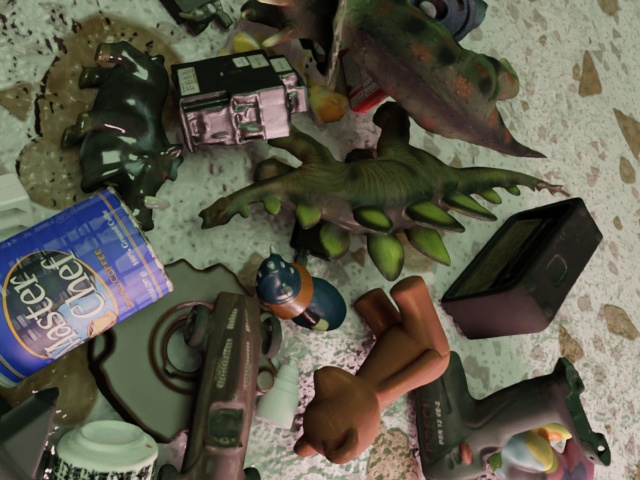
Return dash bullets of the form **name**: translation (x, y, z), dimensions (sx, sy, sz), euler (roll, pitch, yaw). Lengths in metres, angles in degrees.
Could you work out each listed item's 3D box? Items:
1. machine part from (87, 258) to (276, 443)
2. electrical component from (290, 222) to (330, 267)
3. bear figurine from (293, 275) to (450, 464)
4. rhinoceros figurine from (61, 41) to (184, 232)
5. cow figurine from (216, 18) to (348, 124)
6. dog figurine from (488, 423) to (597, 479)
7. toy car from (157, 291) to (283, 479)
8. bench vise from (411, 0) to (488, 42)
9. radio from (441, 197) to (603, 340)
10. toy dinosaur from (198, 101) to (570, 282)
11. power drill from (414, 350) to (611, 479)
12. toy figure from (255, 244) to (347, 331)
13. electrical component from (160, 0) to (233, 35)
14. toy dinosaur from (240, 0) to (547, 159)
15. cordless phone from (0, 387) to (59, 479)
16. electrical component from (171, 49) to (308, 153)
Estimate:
- **machine part**: translation (-0.127, 0.106, 0.522), dimensions (0.179, 0.056, 0.179), euler (8, 73, -28)
- **electrical component**: translation (-0.001, -0.002, 0.646), dimensions (0.063, 0.021, 0.094), euler (24, 65, -24)
- **bear figurine**: translation (0.045, 0.141, 0.583), dimensions (0.196, 0.120, 0.132), euler (-27, 88, -28)
- **rhinoceros figurine**: translation (-0.191, -0.100, 0.535), dimensions (0.112, 0.073, 0.190), euler (12, 69, -39)
- **cow figurine**: translation (-0.033, -0.215, 0.661), dimensions (0.167, 0.068, 0.098), euler (29, 58, -23)
- **dog figurine**: translation (0.274, 0.335, 0.673), dimensions (0.191, 0.108, 0.219), euler (20, 70, -26)
- **toy car**: translation (-0.085, 0.146, 0.473), dimensions (0.089, 0.053, 0.202), euler (15, 74, -22)
- **bench vise**: translation (0.133, -0.345, 0.762), dimensions (0.223, 0.129, 0.240), euler (37, 54, -19)
- **radio**: translation (0.284, 0.036, 0.742), dimensions (0.229, 0.131, 0.073), euler (-43, 102, -32)
- **toy dinosaur**: translation (0.094, -0.058, 0.626), dimensions (0.471, 0.105, 0.199), euler (-15, 57, -25)
- **power drill**: translation (0.208, 0.230, 0.609), dimensions (0.086, 0.207, 0.232), euler (12, 59, -48)
- **toy figure**: translation (-0.022, 0.058, 0.562), dimensions (0.058, 0.064, 0.154), euler (-53, 143, 0)
- **electrical component**: translation (-0.153, -0.285, 0.617), dimensions (0.078, 0.045, 0.102), euler (-36, 97, -31)
- **toy dinosaur**: translation (0.110, -0.183, 0.582), dimensions (0.405, 0.131, 0.192), euler (35, 44, -6)
- **cordless phone**: translation (-0.283, 0.143, 0.367), dimensions (0.184, 0.147, 0.088), euler (13, 78, -22)
- **electrical component**: translation (-0.083, -0.150, 0.562), dimensions (0.134, 0.058, 0.115), euler (-12, 41, -8)
